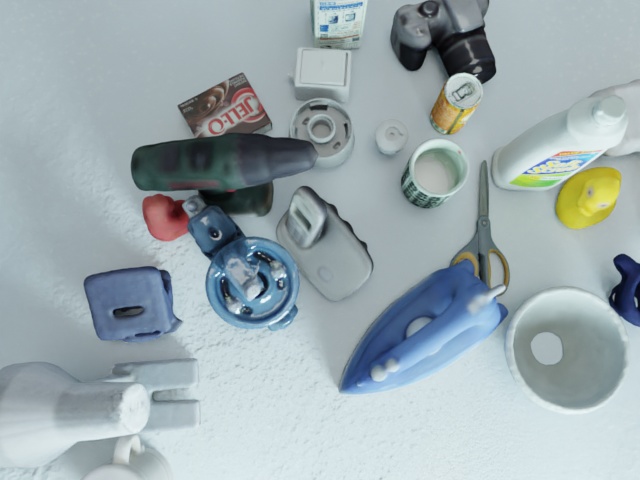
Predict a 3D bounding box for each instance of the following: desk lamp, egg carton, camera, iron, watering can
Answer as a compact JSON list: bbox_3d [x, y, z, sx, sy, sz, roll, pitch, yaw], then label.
[{"bbox_3d":[-0.269,0.201,0.704,0.203,0.213,0.118,-5,81,-1],"label":"desk lamp"},{"bbox_3d":[0.469,-0.181,0.839,0.150,0.069,0.107,-11,82,-2],"label":"egg carton"},{"bbox_3d":[0.192,-0.291,0.838,0.143,0.101,0.137,-20,82,-3],"label":"camera"},{"bbox_3d":[0.132,0.132,0.753,0.258,0.141,0.118,-36,83,-5],"label":"iron"},{"bbox_3d":[-0.249,0.329,0.695,0.101,0.194,0.173,-14,82,-2],"label":"watering can"}]

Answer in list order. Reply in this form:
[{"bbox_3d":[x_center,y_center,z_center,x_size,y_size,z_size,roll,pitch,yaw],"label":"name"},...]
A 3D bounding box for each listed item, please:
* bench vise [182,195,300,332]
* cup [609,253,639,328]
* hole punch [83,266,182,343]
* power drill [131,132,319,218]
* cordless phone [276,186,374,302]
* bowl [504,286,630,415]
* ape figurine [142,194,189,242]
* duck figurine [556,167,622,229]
[{"bbox_3d":[-0.117,0.033,0.727,0.207,0.220,0.121,33,83,5],"label":"bench vise"},{"bbox_3d":[0.432,0.071,0.788,0.092,0.095,0.117,-39,83,-6],"label":"cup"},{"bbox_3d":[-0.255,0.089,0.783,0.108,0.091,0.101,-9,81,-1],"label":"hole punch"},{"bbox_3d":[-0.116,-0.085,0.751,0.229,0.208,0.076,-2,81,0],"label":"power drill"},{"bbox_3d":[0.007,0.003,0.750,0.094,0.185,0.147,-43,84,-6],"label":"cordless phone"},{"bbox_3d":[0.326,0.148,0.786,0.167,0.075,0.167,0,81,0],"label":"bowl"},{"bbox_3d":[-0.217,-0.039,0.802,0.078,0.092,0.076,35,83,5],"label":"ape figurine"},{"bbox_3d":[0.394,-0.067,0.813,0.104,0.086,0.077,-43,84,-6],"label":"duck figurine"}]
